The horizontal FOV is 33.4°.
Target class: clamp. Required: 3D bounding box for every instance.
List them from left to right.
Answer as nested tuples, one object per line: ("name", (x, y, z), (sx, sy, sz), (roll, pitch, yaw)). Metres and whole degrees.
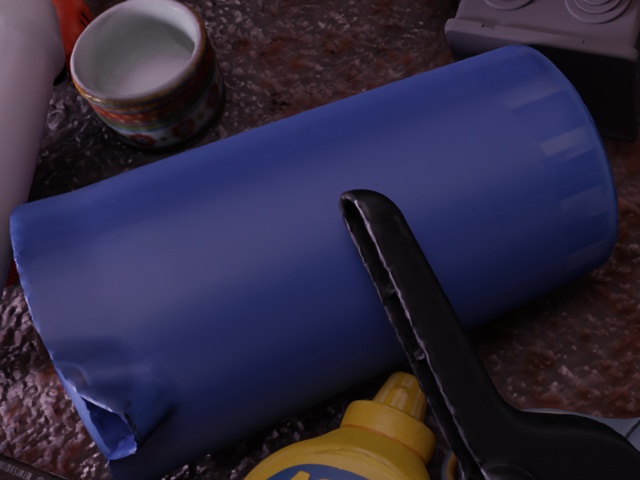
("clamp", (0.061, 0.086, 0.391), (0.210, 0.036, 0.164), (22, 82, -9))

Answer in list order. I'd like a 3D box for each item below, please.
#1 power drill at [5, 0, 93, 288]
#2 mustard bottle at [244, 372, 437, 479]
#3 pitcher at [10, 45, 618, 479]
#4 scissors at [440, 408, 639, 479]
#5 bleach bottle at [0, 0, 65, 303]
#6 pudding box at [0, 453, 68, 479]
("power drill", (-0.224, -0.058, 0.601), (0.184, 0.057, 0.187), (-8, 58, 12))
("mustard bottle", (0.001, 0.139, 0.422), (0.096, 0.058, 0.191), (19, 64, 15))
("pitcher", (-0.003, 0.001, 0.479), (0.242, 0.145, 0.149), (-22, 68, -5))
("scissors", (0.151, 0.095, 0.439), (0.202, 0.016, 0.096), (-12, 58, 6))
("bleach bottle", (-0.179, -0.034, 0.499), (0.103, 0.068, 0.250), (-12, 53, 27))
("pudding box", (-0.110, 0.152, 0.452), (0.114, 0.039, 0.090), (14, 64, 22))
